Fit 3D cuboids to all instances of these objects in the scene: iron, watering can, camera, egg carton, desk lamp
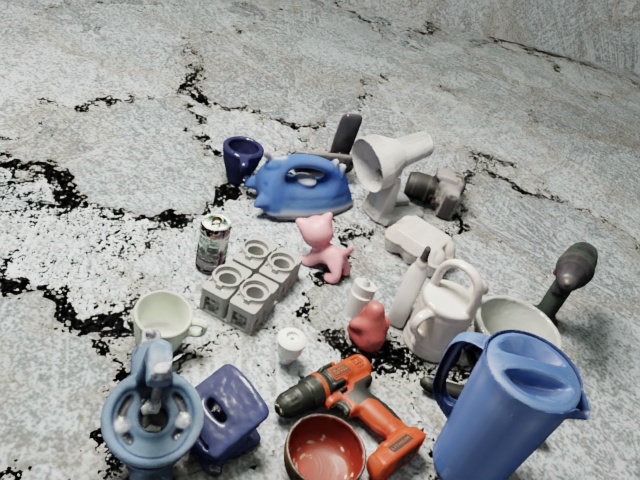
[{"bbox_3d":[-0.026,-0.131,1.256,0.259,0.141,0.118,-3,41,-25],"label":"iron"},{"bbox_3d":[0.226,0.111,1.004,0.100,0.194,0.173,29,38,15],"label":"watering can"},{"bbox_3d":[0.286,-0.139,1.427,0.137,0.101,0.143,19,37,2],"label":"camera"},{"bbox_3d":[0.215,0.011,1.233,0.150,0.069,0.107,34,40,20],"label":"egg carton"},{"bbox_3d":[0.161,-0.145,1.289,0.204,0.213,0.117,-11,45,-33],"label":"desk lamp"}]

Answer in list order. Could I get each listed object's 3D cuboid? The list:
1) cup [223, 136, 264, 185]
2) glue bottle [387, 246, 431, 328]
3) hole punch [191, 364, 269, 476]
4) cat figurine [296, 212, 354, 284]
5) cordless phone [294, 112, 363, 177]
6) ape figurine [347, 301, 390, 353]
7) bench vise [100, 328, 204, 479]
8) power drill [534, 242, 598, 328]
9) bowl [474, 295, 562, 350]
[{"bbox_3d":[-0.175,-0.164,1.277,0.092,0.095,0.117,5,38,-16],"label":"cup"},{"bbox_3d":[0.168,0.078,1.041,0.037,0.173,0.078,24,37,9],"label":"glue bottle"},{"bbox_3d":[-0.134,0.241,0.778,0.101,0.091,0.108,-20,51,-40],"label":"hole punch"},{"bbox_3d":[0.010,0.004,1.118,0.127,0.118,0.067,32,39,19],"label":"cat figurine"},{"bbox_3d":[0.019,-0.228,1.362,0.148,0.185,0.094,0,40,-22],"label":"cordless phone"},{"bbox_3d":[0.090,0.143,0.994,0.078,0.092,0.076,9,37,-11],"label":"ape figurine"},{"bbox_3d":[-0.219,0.181,0.713,0.122,0.220,0.206,-12,45,-33],"label":"bench vise"},{"bbox_3d":[0.462,0.100,1.102,0.075,0.208,0.230,32,39,20],"label":"power drill"},{"bbox_3d":[0.354,0.184,1.063,0.167,0.075,0.167,11,37,-8],"label":"bowl"}]
